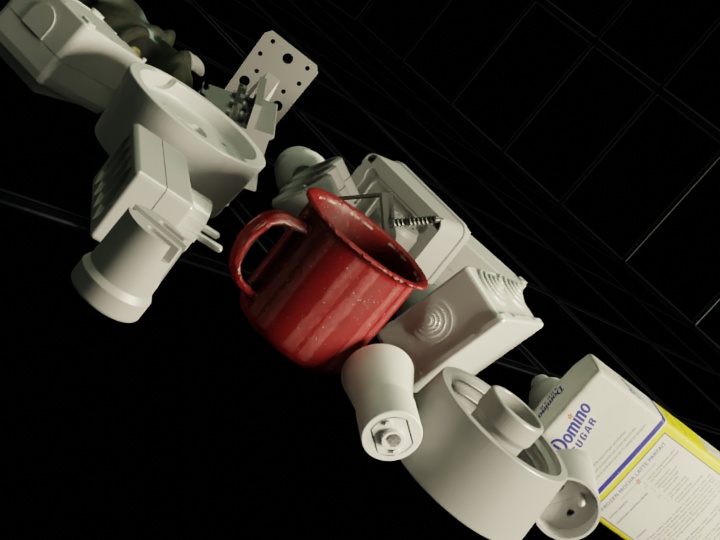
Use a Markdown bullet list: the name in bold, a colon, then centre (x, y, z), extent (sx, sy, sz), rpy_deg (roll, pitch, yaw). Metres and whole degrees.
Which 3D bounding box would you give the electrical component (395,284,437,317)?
- **electrical component**: centre (0.048, 0.029, 0.858), extent (0.043, 0.043, 0.062), rpy_deg (32, 14, -28)

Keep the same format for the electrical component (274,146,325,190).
- **electrical component**: centre (-0.056, -0.090, 0.966), extent (0.048, 0.048, 0.062), rpy_deg (34, 8, -22)

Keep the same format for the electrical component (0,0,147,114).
- **electrical component**: centre (-0.202, -0.151, 0.750), extent (0.061, 0.061, 0.096), rpy_deg (45, 6, 17)

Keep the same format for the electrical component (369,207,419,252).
- **electrical component**: centre (0.017, -0.022, 0.913), extent (0.045, 0.055, 0.045), rpy_deg (37, 14, -11)

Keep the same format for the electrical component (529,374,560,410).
- **electrical component**: centre (0.161, 0.110, 0.900), extent (0.043, 0.043, 0.062), rpy_deg (34, 13, -24)

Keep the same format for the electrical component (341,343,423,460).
- **electrical component**: centre (0.014, 0.078, 0.617), extent (0.044, 0.044, 0.065), rpy_deg (34, 20, -23)

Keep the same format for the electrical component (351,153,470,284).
- **electrical component**: centre (0.036, -0.044, 0.987), extent (0.113, 0.078, 0.057), rpy_deg (48, 18, 31)

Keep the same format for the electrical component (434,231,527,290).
- **electrical component**: centre (0.103, 0.006, 1.043), extent (0.096, 0.061, 0.062), rpy_deg (43, 14, 14)

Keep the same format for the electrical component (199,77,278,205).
- **electrical component**: centre (-0.102, -0.107, 0.835), extent (0.063, 0.078, 0.121), rpy_deg (18, 17, -9)

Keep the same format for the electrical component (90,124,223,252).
- **electrical component**: centre (-0.112, -0.034, 0.626), extent (0.076, 0.047, 0.083), rpy_deg (34, 15, -25)

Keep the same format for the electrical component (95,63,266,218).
- **electrical component**: centre (-0.123, -0.079, 0.710), extent (0.108, 0.060, 0.108), rpy_deg (37, 14, -11)

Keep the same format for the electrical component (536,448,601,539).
- **electrical component**: centre (0.137, 0.144, 0.721), extent (0.043, 0.043, 0.081), rpy_deg (40, 13, 0)

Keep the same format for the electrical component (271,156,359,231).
- **electrical component**: centre (-0.027, -0.042, 0.874), extent (0.138, 0.052, 0.073), rpy_deg (-74, 139, -75)

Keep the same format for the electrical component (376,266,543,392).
- **electrical component**: centre (0.070, 0.042, 0.758), extent (0.048, 0.100, 0.100), rpy_deg (59, 19, 19)

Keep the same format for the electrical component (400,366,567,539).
- **electrical component**: centre (0.076, 0.105, 0.651), extent (0.108, 0.060, 0.108), rpy_deg (37, 14, -11)

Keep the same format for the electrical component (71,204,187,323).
- **electrical component**: centre (-0.112, -0.004, 0.527), extent (0.040, 0.046, 0.040), rpy_deg (37, 13, -10)
